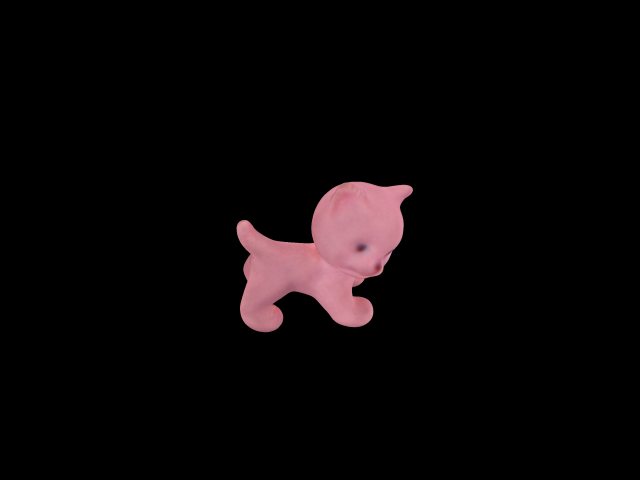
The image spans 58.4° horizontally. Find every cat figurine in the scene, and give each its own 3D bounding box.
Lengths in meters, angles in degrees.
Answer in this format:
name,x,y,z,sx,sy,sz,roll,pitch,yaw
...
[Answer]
name,x,y,z,sx,sy,sz,roll,pitch,yaw
cat figurine,0.004,0.001,0.400,0.128,0.118,0.067,-4,43,-4
